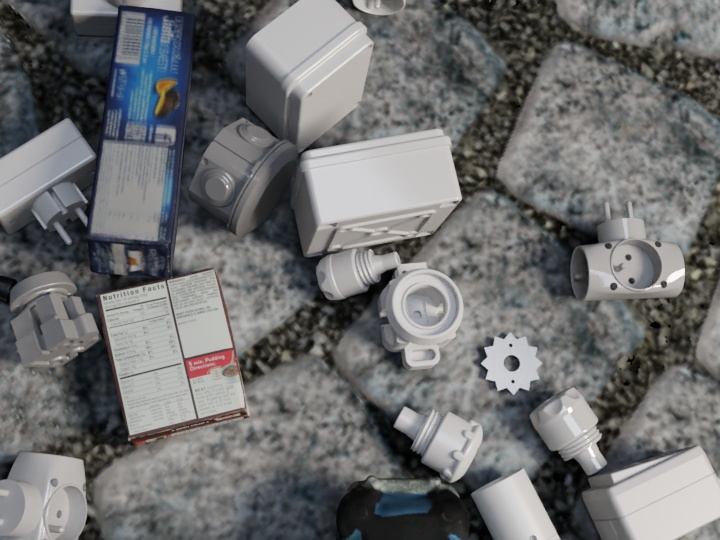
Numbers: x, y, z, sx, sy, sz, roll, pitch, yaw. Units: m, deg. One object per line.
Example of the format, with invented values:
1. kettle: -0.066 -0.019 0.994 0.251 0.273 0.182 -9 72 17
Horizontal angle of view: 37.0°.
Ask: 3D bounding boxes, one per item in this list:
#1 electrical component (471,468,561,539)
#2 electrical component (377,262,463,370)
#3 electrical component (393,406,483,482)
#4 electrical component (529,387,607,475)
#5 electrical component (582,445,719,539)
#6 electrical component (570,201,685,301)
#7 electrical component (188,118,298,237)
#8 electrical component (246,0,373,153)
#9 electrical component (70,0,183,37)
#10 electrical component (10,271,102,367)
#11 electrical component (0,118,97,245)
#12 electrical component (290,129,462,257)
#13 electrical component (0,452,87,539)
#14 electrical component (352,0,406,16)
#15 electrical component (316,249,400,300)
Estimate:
1. electrical component: 0.118 0.189 0.778 0.043 0.043 0.081 -25 80 -13
2. electrical component: 0.045 0.031 0.802 0.058 0.057 0.078 -5 76 -9
3. electrical component: 0.055 0.122 0.787 0.062 0.048 0.048 28 74 7
4. electrical component: 0.159 0.122 0.801 0.043 0.043 0.062 -32 84 -14
5. electrical component: 0.220 0.164 0.788 0.096 0.061 0.061 -22 80 -12
6. electrical component: 0.206 -0.016 0.841 0.077 0.044 0.079 -2 76 -8
7. electrical component: -0.086 -0.069 0.799 0.051 0.080 0.080 33 74 7
8. electrical component: -0.039 -0.146 0.807 0.078 0.113 0.057 -41 81 -15
9. electrical component: -0.180 -0.216 0.825 0.083 0.075 0.047 0 76 -7
10. electrical component: -0.221 0.035 0.768 0.066 0.048 0.055 -31 72 20
11. electrical component: -0.226 -0.054 0.793 0.083 0.047 0.075 -35 83 -14
12. electrical component: 0.009 -0.054 0.792 0.109 0.108 0.056 -11 80 -10
13. electrical component: -0.226 0.161 0.723 0.044 0.079 0.077 -1 74 25
14. electrical component: 0.001 -0.255 0.875 0.079 0.044 0.077 7 75 -6
15. electrical component: 0.000 0.000 0.806 0.061 0.035 0.035 -16 77 16
